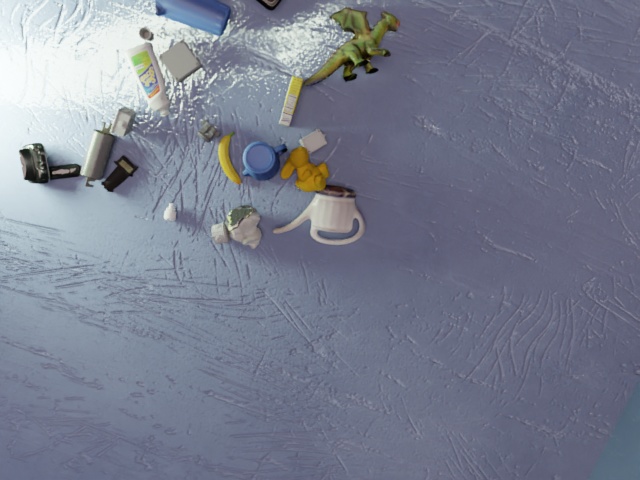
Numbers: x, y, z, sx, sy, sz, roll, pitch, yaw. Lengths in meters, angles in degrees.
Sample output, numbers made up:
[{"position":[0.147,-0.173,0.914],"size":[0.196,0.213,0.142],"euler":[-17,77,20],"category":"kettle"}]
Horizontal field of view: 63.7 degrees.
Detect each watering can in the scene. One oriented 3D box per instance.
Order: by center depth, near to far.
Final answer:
[{"position":[0.006,-0.097,1.930],"size":[0.347,0.105,0.223],"euler":[6,97,-6],"category":"watering can"}]

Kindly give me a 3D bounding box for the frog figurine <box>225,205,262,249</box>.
[{"position":[-0.275,-0.049,1.929],"size":[0.139,0.123,0.156],"euler":[-56,144,-18],"category":"frog figurine"}]

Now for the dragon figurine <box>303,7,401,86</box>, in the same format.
[{"position":[0.108,-0.720,1.869],"size":[0.411,0.121,0.244],"euler":[-16,83,-4],"category":"dragon figurine"}]
